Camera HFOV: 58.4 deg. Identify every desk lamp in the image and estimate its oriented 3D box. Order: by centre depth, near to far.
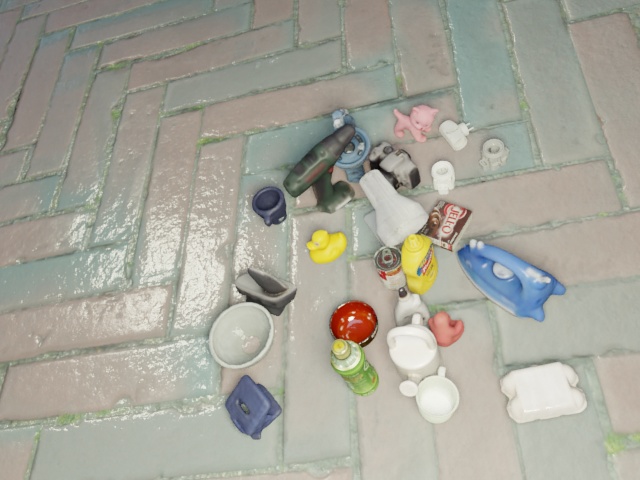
[{"bbox_3d":[0.167,-0.059,1.363,0.118,0.214,0.202,-32,54,-2],"label":"desk lamp"}]

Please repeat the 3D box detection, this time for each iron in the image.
[{"bbox_3d":[0.397,0.061,1.253,0.257,0.142,0.119,34,74,32],"label":"iron"}]

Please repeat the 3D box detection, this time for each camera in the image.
[{"bbox_3d":[0.170,-0.177,1.505,0.137,0.101,0.142,-42,55,-9],"label":"camera"}]

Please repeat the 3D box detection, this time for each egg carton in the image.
[{"bbox_3d":[0.439,0.301,1.132,0.150,0.070,0.107,-15,56,10],"label":"egg carton"}]

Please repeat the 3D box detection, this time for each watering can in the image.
[{"bbox_3d":[0.195,0.233,1.182,0.101,0.194,0.172,-19,55,7],"label":"watering can"}]

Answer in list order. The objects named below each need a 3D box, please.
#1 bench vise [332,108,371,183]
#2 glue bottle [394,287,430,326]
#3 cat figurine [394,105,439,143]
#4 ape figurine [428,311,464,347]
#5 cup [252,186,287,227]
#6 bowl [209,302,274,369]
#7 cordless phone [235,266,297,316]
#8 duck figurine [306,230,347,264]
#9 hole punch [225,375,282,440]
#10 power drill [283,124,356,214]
[{"bbox_3d":[0.056,-0.285,1.538,0.121,0.220,0.207,-28,54,1],"label":"bench vise"},{"bbox_3d":[0.193,0.145,1.250,0.078,0.173,0.037,-18,55,8],"label":"glue bottle"},{"bbox_3d":[0.259,-0.331,1.561,0.127,0.118,0.067,17,66,27],"label":"cat figurine"},{"bbox_3d":[0.270,0.187,1.248,0.077,0.092,0.076,22,68,29],"label":"ape figurine"},{"bbox_3d":[-0.126,-0.073,1.545,0.091,0.095,0.117,-10,56,13],"label":"cup"},{"bbox_3d":[-0.178,0.239,1.379,0.167,0.075,0.167,-9,57,14],"label":"bowl"},{"bbox_3d":[-0.149,0.097,1.390,0.147,0.185,0.094,15,65,26],"label":"cordless phone"},{"bbox_3d":[0.013,0.005,1.453,0.104,0.086,0.077,-28,54,1],"label":"duck figurine"},{"bbox_3d":[-0.155,0.374,1.276,0.101,0.091,0.108,-43,56,-10],"label":"hole punch"},{"bbox_3d":[0.019,-0.171,1.487,0.230,0.209,0.075,-38,55,-7],"label":"power drill"}]
